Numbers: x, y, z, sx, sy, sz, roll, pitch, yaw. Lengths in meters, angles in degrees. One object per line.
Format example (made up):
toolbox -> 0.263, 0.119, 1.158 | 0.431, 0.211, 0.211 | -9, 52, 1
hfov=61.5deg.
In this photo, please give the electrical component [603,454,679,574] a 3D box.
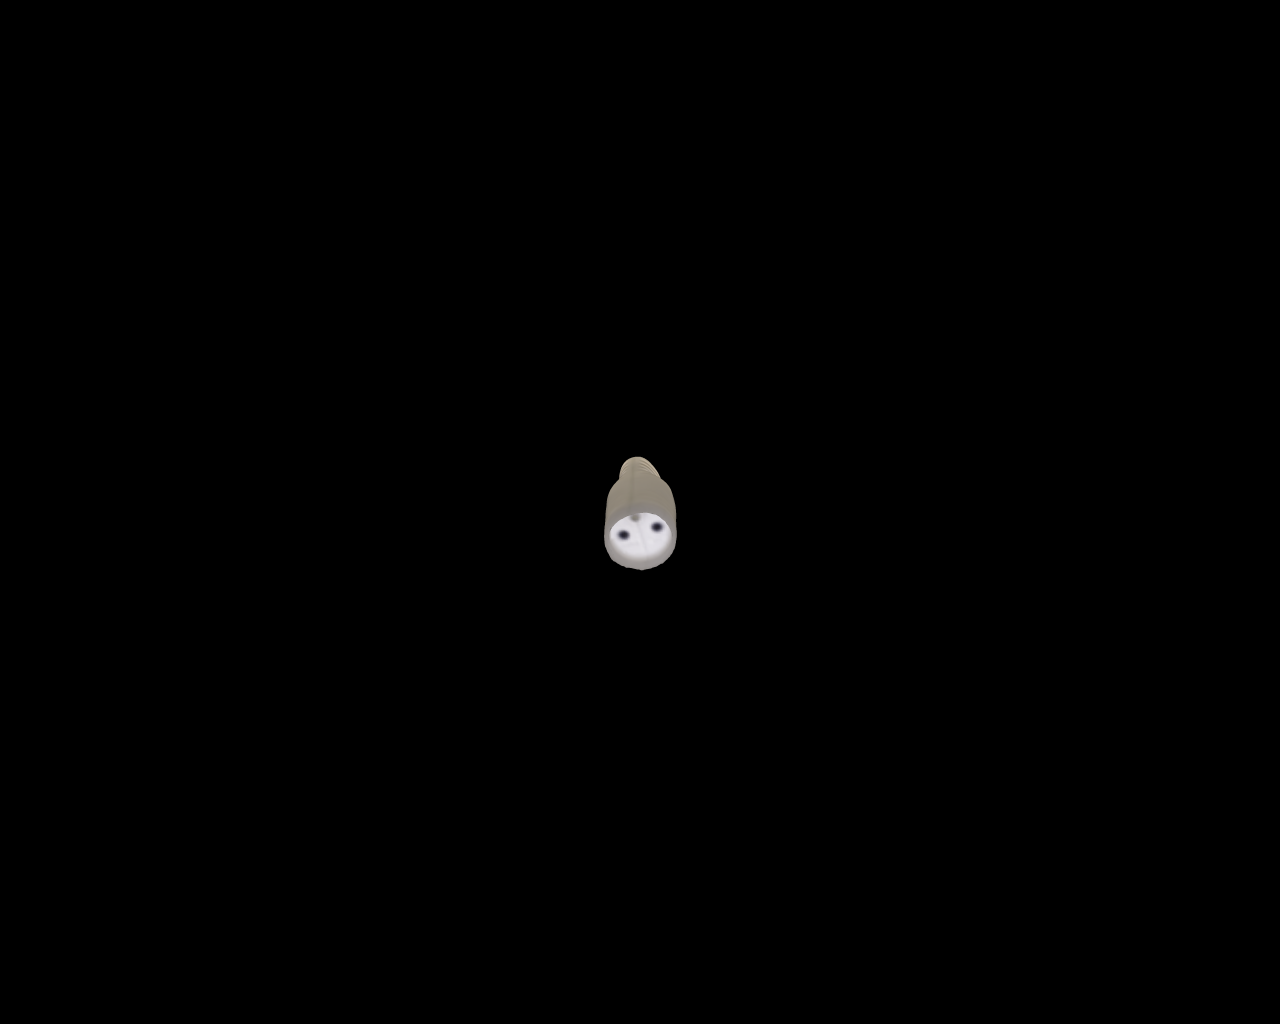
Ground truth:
electrical component -> 0.001, -0.003, 0.650 | 0.043, 0.043, 0.081 | 0, 30, 0
